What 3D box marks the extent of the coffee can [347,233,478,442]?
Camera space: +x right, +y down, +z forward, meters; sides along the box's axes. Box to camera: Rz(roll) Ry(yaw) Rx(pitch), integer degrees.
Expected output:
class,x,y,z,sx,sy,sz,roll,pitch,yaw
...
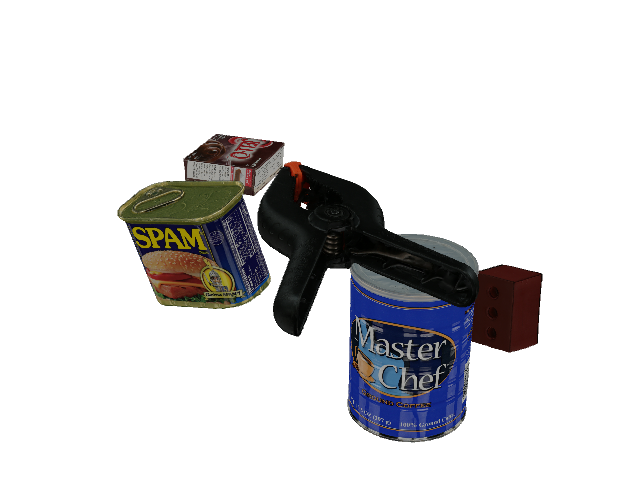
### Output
class,x,y,z,sx,sy,sz,roll,pitch,yaw
coffee can,0.074,0.079,0.881,0.103,0.140,0.103,0,27,0

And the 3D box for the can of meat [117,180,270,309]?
class,x,y,z,sx,sy,sz,roll,pitch,yaw
can of meat,-0.095,0.004,0.822,0.102,0.084,0.057,2,33,33

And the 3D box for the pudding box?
class,x,y,z,sx,sy,sz,roll,pitch,yaw
pudding box,-0.101,-0.091,1.270,0.090,0.039,0.113,7,25,14

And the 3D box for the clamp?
class,x,y,z,sx,sy,sz,roll,pitch,yaw
clamp,0.001,0.003,0.641,0.120,0.039,0.172,-8,29,-29

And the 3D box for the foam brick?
class,x,y,z,sx,sy,sz,roll,pitch,yaw
foam brick,0.192,0.070,1.103,0.051,0.078,0.053,-13,19,-43
